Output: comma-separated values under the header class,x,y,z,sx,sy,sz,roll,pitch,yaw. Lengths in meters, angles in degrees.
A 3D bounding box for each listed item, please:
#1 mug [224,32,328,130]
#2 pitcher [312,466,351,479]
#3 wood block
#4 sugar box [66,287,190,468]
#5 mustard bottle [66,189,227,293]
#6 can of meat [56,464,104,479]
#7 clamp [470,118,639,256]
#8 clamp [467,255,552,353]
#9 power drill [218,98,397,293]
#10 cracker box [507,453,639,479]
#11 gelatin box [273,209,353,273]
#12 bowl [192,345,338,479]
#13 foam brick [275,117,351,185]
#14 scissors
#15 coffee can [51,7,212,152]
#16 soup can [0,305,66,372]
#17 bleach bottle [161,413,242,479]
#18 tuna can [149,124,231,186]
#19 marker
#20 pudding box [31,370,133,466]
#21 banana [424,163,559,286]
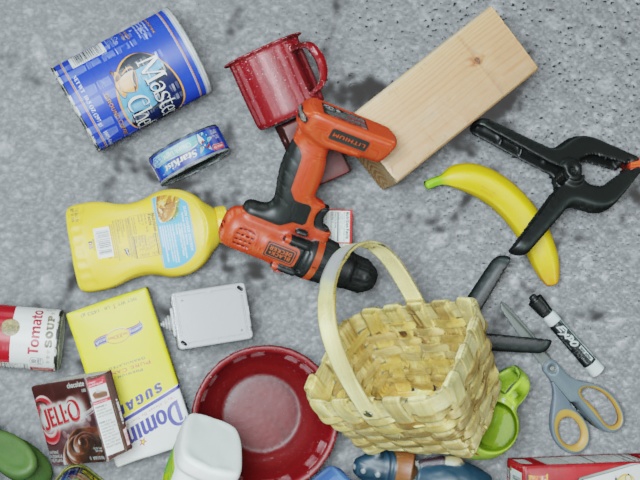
class,x,y,z,sx,sy,sz,roll,pitch,yaw
mug,-0.038,-0.176,1.168,0.093,0.117,0.081,-33,101,-51
pitcher,-0.034,0.367,1.147,0.242,0.149,0.145,-42,80,-9
wood block,0.129,-0.157,1.199,0.206,0.090,0.091,-38,93,-7
sugar box,-0.205,0.148,1.164,0.093,0.048,0.176,-19,90,-7
mustard bottle,-0.174,-0.005,1.166,0.191,0.058,0.096,-10,84,-8
can of meat,-0.244,0.291,1.135,0.102,0.084,0.057,39,84,-5
clamp,0.275,-0.081,1.227,0.209,0.036,0.164,-15,77,-23
clamp,0.177,0.110,1.221,0.171,0.039,0.120,-35,83,-1
power drill,0.008,-0.042,1.129,0.184,0.057,0.188,21,111,-17
cracker box,0.322,0.330,1.221,0.213,0.072,0.164,0,89,-9
gelatin box,-0.008,0.002,1.204,0.089,0.030,0.073,1,87,-8
bowl,-0.062,0.195,1.178,0.162,0.055,0.162,0,88,-8
foam brick,-0.008,-0.102,1.191,0.051,0.053,0.078,-27,100,-9
scissors,0.264,0.170,1.245,0.201,0.016,0.096,37,86,-3
coffee can,-0.201,-0.172,1.145,0.140,0.103,0.103,-30,93,-8
soup can,-0.327,0.103,1.137,0.102,0.068,0.068,6,87,-9
bleach bottle,-0.158,0.309,1.113,0.068,0.102,0.251,21,109,-12
tuna can,-0.142,-0.092,1.160,0.086,0.086,0.034,-27,90,-8
marker,0.286,0.110,1.248,0.020,0.020,0.121,-42,94,-7
pudding box,-0.253,0.188,1.126,0.039,0.114,0.090,-17,92,-48
banana,0.213,-0.030,1.234,0.197,0.037,0.069,38,90,-5
